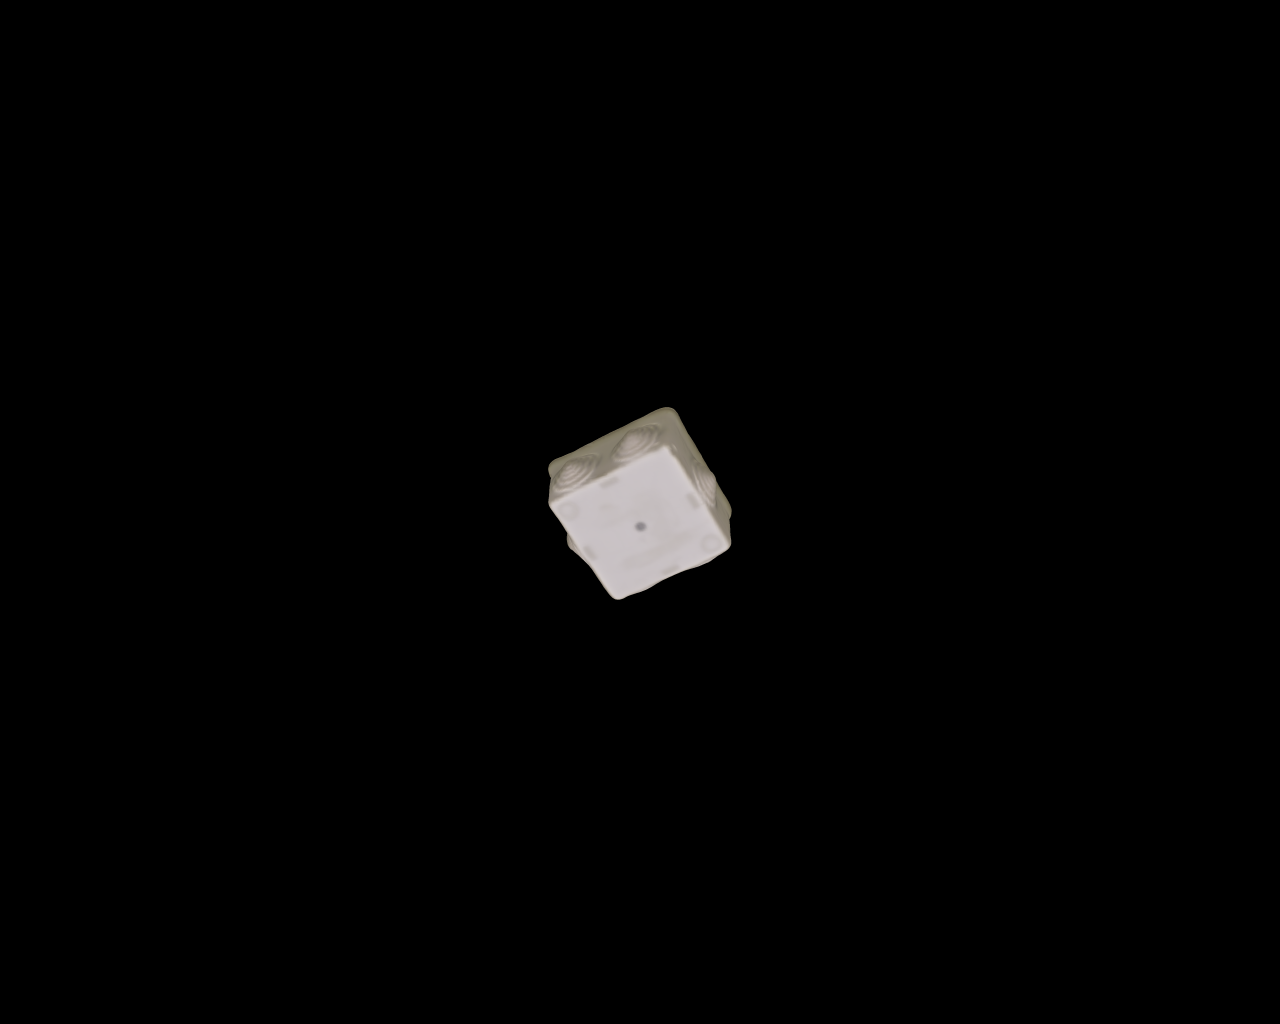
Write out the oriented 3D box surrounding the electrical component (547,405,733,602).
[{"bbox_3d":[0.001,-0.003,0.650,0.099,0.099,0.048,-25,27,14],"label":"electrical component"}]
